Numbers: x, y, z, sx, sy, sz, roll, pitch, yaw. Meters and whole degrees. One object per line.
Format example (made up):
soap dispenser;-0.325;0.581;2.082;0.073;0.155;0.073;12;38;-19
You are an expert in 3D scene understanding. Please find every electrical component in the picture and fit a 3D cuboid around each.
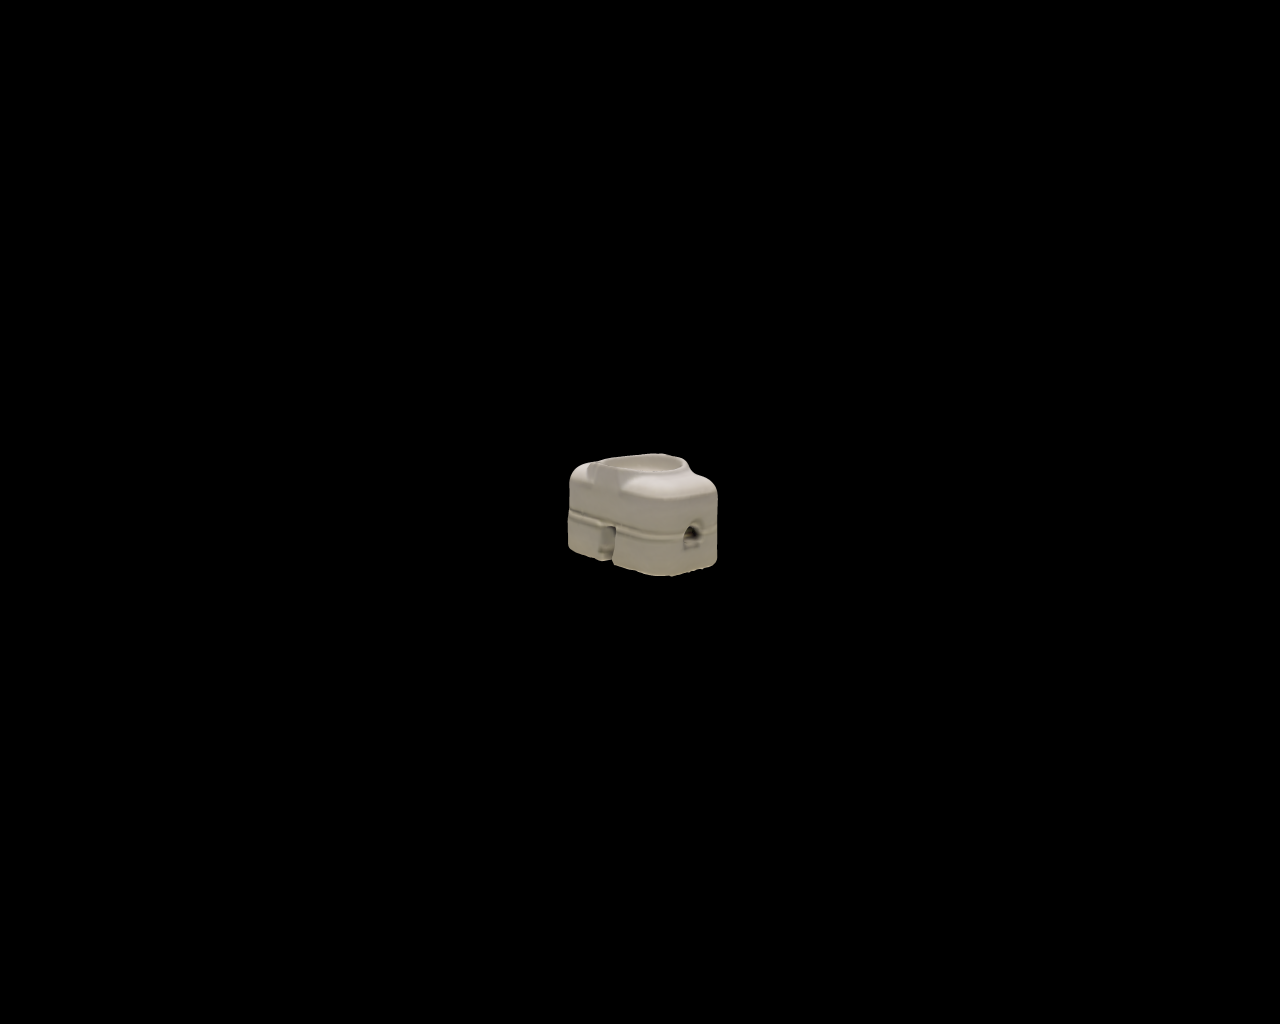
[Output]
electrical component;0.001;-0.003;0.650;0.054;0.059;0.095;-11;17;-38
